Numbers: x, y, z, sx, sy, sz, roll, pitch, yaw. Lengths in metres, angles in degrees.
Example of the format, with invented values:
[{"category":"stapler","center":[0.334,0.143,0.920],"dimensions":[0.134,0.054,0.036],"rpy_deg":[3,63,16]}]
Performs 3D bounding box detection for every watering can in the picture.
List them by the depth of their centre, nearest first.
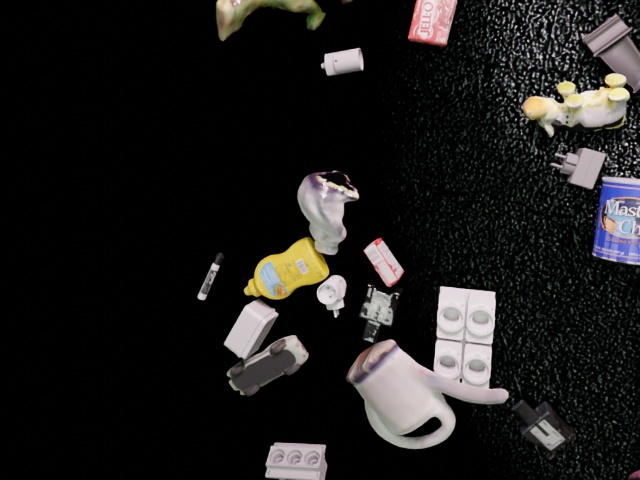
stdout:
[{"category":"watering can","center":[0.181,0.287,0.997],"dimensions":[0.226,0.105,0.340],"rpy_deg":[48,134,9]}]

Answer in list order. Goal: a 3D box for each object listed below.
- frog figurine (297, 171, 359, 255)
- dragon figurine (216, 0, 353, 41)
[{"category":"frog figurine","center":[0.003,-0.053,1.046],"dimensions":[0.139,0.123,0.157],"rpy_deg":[43,120,41]},{"category":"dragon figurine","center":[-0.030,-0.506,0.941],"dimensions":[0.406,0.244,0.123],"rpy_deg":[-35,83,19]}]
